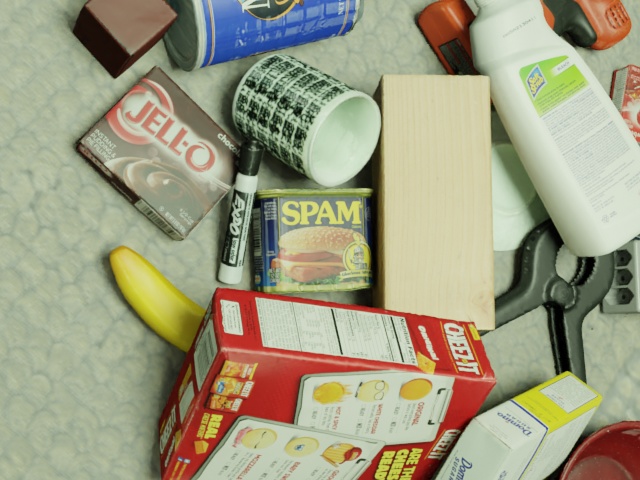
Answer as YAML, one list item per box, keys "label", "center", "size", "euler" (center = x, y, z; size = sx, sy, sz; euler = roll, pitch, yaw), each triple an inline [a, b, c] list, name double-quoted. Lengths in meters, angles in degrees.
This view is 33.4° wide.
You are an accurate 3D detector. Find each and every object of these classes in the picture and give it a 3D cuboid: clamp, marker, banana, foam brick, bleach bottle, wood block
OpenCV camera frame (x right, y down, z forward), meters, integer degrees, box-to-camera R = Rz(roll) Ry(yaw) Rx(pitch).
- label: "clamp"
  center: [0.218, 0.059, 0.969]
  size: [0.164, 0.036, 0.210]
  euler: [38, 76, -14]
- label: "marker"
  center: [-0.063, -0.023, 0.851]
  size: [0.020, 0.020, 0.121]
  euler: [4, 111, -21]
- label: "banana"
  center: [-0.081, 0.066, 0.849]
  size: [0.197, 0.037, 0.069]
  euler: [20, 96, -13]
- label: "foam brick"
  center: [-0.152, -0.168, 0.829]
  size: [0.051, 0.078, 0.053]
  euler: [-45, 101, -17]
- label: "bleach bottle"
  center: [0.204, -0.115, 0.911]
  size: [0.102, 0.068, 0.251]
  euler: [-34, 102, -21]
- label: "wood block"
  center: [0.091, -0.026, 0.889]
  size: [0.091, 0.090, 0.206]
  euler: [0, 83, -3]

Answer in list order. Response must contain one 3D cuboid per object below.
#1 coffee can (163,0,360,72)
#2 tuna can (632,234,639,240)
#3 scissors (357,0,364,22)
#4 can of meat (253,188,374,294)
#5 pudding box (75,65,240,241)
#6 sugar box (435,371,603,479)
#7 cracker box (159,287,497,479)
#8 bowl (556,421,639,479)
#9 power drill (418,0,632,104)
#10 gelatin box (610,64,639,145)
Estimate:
- label: "coffee can"
  center: [-0.053, -0.200, 0.856]
  size: [0.140, 0.103, 0.103]
  euler: [-17, 91, -22]
- label: "tuna can"
  center: [0.300, -0.041, 1.012]
  size: [0.086, 0.034, 0.086]
  euler: [2, 84, -21]
- label: "scissors"
  center: [0.013, -0.285, 0.905]
  size: [0.016, 0.096, 0.202]
  euler: [-17, 94, -57]
- label: "can of meat"
  center: [-0.006, 0.001, 0.880]
  size: [0.102, 0.058, 0.084]
  euler: [-1, 88, -20]
- label: "pudding box"
  center: [-0.123, -0.068, 0.850]
  size: [0.113, 0.039, 0.090]
  euler: [45, 71, -12]
- label: "sugar box"
  center: [0.159, 0.169, 0.867]
  size: [0.175, 0.048, 0.093]
  euler: [-7, 129, -52]
- label: "cracker box"
  center: [0.000, 0.123, 0.813]
  size: [0.213, 0.164, 0.072]
  euler: [9, 41, -20]
- label: "bowl"
  center: [0.265, 0.242, 0.959]
  size: [0.161, 0.055, 0.162]
  euler: [2, 85, -21]
- label: "power drill"
  center: [0.181, -0.225, 0.972]
  size: [0.187, 0.057, 0.184]
  euler: [-37, 98, -20]
- label: "gelatin box"
  center: [0.322, -0.121, 1.030]
  size: [0.089, 0.030, 0.073]
  euler: [15, 80, -19]
